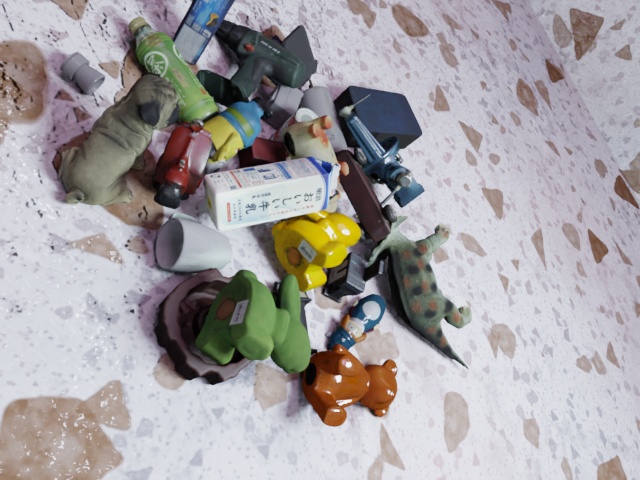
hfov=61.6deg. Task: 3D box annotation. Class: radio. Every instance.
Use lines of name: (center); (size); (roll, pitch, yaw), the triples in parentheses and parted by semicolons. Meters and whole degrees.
radio: (0.141, -0.298, 1.322); (0.229, 0.073, 0.131); (-6, 70, -44)

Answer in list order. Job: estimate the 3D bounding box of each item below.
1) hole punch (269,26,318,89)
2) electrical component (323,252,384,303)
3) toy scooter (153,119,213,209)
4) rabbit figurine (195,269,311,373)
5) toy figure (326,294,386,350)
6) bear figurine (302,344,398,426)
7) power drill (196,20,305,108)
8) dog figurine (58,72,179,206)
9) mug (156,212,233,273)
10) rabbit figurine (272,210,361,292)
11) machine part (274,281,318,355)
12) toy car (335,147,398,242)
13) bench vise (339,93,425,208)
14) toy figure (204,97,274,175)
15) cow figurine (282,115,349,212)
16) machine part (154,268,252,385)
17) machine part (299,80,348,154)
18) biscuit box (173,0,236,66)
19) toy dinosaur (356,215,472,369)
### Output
hole punch: (-0.074, -0.400, 1.200); (0.142, 0.092, 0.115); (-63, 140, -44)
electrical component: (0.062, 0.066, 1.017); (0.047, 0.119, 0.075); (31, 52, -24)
toy scooter: (-0.212, -0.125, 0.836); (0.075, 0.184, 0.135); (20, 97, -16)
rabbit figurine: (-0.082, 0.132, 0.806); (0.170, 0.121, 0.159); (42, 37, -36)
toy figure: (0.070, 0.158, 1.019); (0.064, 0.057, 0.154); (25, 41, 24)
bear figurine: (0.071, 0.254, 0.920); (0.196, 0.132, 0.120); (21, 84, -26)
power drill: (-0.161, -0.346, 1.073); (0.232, 0.086, 0.207); (28, 47, 7)
dog figurine: (-0.294, -0.143, 0.783); (0.121, 0.190, 0.172); (28, 53, -26)
mug: (-0.201, 0.007, 0.866); (0.107, 0.081, 0.110); (18, 32, -44)
rabbit figurine: (-0.002, -0.003, 0.997); (0.162, 0.121, 0.173); (42, 43, 24)
machine part: (-0.041, 0.137, 0.949); (0.084, 0.039, 0.139); (6, 60, -47)
toy car: (0.083, -0.090, 1.077); (0.202, 0.089, 0.053); (62, 20, 15)
bench vise: (0.121, -0.184, 1.160); (0.240, 0.129, 0.224); (52, 15, -17)
toy figure: (-0.170, -0.191, 0.966); (0.089, 0.082, 0.180); (41, 74, 6)
cow figurine: (-0.015, -0.132, 1.030); (0.085, 0.127, 0.194); (-48, 126, -43)
machine part: (-0.166, 0.133, 0.833); (0.179, 0.056, 0.179); (19, 56, -30)
machine part: (0.007, -0.244, 1.173); (0.079, 0.079, 0.243); (1, 66, -40)
biscuit box: (-0.212, -0.420, 0.997); (0.059, 0.202, 0.063); (27, 51, -24)
toy dinosaur: (0.200, 0.099, 1.125); (0.192, 0.131, 0.404); (-14, 80, -31)
